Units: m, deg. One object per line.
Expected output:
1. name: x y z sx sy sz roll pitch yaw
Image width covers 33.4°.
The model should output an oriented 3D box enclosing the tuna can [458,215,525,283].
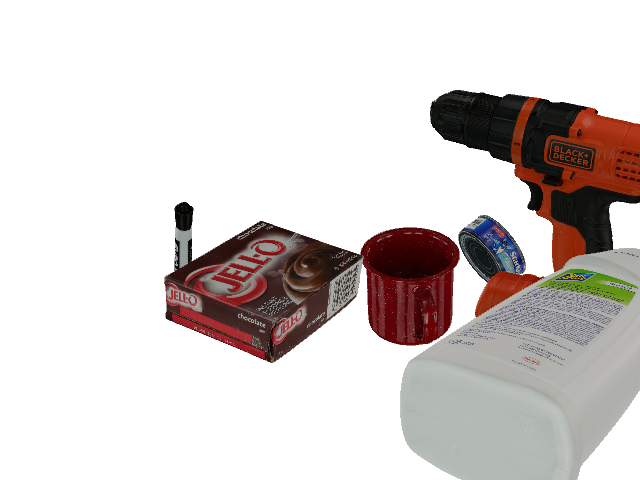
1. tuna can: 0.204 0.014 1.279 0.033 0.086 0.086 -35 9 -14

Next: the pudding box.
1. pudding box: -0.037 0.032 0.726 0.090 0.039 0.113 20 29 27

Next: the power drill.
1. power drill: 0.165 -0.018 0.820 0.185 0.188 0.057 17 34 26

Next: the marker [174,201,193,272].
1. marker: -0.141 0.010 1.102 0.020 0.121 0.020 4 39 -4

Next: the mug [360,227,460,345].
1. mug: 0.088 0.052 1.008 0.093 0.081 0.117 -10 33 -11

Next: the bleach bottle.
1. bleach bottle: 0.154 0.058 0.616 0.103 0.068 0.250 16 27 36
